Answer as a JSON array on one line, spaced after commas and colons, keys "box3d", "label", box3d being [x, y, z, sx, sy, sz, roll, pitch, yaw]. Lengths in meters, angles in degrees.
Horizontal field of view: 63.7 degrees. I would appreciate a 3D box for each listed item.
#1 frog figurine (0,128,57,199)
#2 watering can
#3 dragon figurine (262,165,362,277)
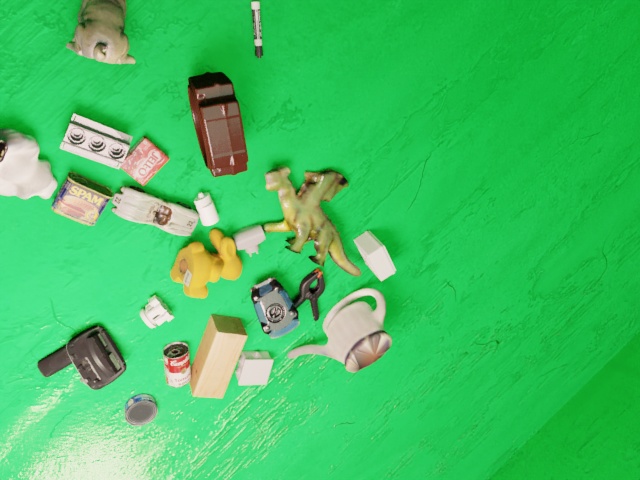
[{"box3d": [-0.615, -0.152, 1.053, 0.137, 0.123, 0.159, -65, 158, 4], "label": "frog figurine"}, {"box3d": [0.067, 0.290, 1.492, 0.346, 0.229, 0.102, -42, 131, 5], "label": "watering can"}, {"box3d": [0.004, -0.069, 1.371, 0.407, 0.123, 0.242, 25, 93, -34], "label": "dragon figurine"}]
